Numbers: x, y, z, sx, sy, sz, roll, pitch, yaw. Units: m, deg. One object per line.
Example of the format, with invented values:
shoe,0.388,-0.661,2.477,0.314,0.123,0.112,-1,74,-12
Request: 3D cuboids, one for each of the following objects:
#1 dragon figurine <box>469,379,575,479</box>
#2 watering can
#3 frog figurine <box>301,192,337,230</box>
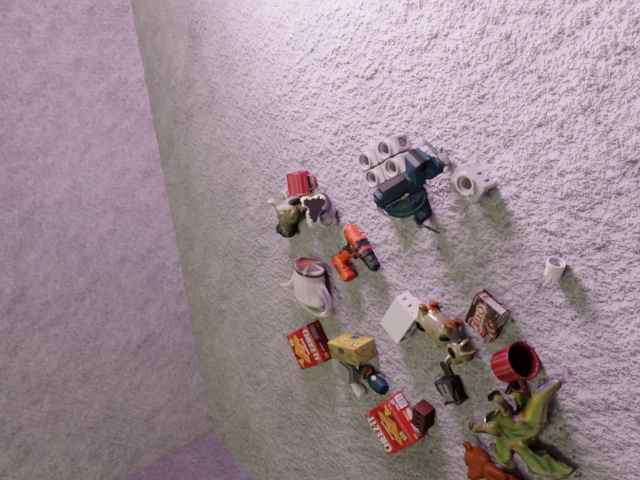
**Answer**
dragon figurine,0.542,0.498,1.312,0.244,0.124,0.402,45,145,7
watering can,-0.066,0.167,2.020,0.351,0.105,0.220,27,127,47
frog figurine,0.006,-0.091,1.815,0.139,0.123,0.157,40,174,27
